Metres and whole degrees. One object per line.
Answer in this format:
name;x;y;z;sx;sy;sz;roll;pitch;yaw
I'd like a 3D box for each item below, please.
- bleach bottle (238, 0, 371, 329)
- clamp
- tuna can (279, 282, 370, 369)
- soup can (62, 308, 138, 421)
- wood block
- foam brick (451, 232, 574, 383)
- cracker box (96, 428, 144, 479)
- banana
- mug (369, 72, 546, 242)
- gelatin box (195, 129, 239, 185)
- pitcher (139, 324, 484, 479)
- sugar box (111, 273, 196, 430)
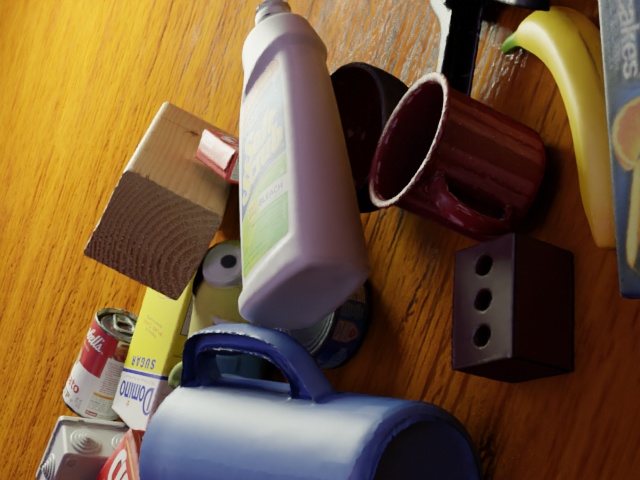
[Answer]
bleach bottle;-0.025;-0.068;0.782;0.103;0.068;0.251;-43;46;44
clamp;0.109;-0.178;0.742;0.165;0.036;0.210;122;153;-57
tuna can;0.001;0.057;0.830;0.086;0.033;0.086;-31;51;48
soup can;-0.219;0.131;1.110;0.102;0.068;0.069;-64;33;16
wood block;-0.134;-0.042;0.965;0.090;0.090;0.206;-59;10;21
foam brick;0.115;0.042;0.640;0.053;0.051;0.078;-23;57;51
cracker box;-0.181;0.303;0.966;0.214;0.072;0.164;-55;36;26
banana;0.159;-0.085;0.651;0.070;0.037;0.198;99;165;-46
mug;0.090;-0.042;0.672;0.093;0.081;0.117;-58;21;26
gelatin box;-0.053;-0.064;0.919;0.073;0.089;0.030;38;110;57
pitcher;-0.013;0.148;0.715;0.243;0.149;0.145;-8;51;53
sugar box;-0.146;0.098;1.032;0.093;0.048;0.176;21;93;58
